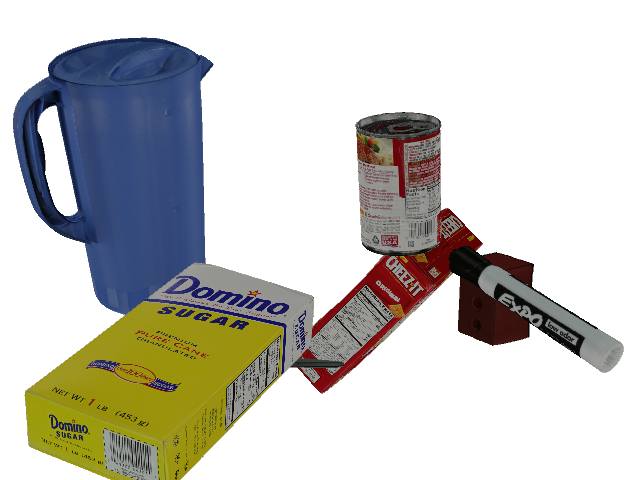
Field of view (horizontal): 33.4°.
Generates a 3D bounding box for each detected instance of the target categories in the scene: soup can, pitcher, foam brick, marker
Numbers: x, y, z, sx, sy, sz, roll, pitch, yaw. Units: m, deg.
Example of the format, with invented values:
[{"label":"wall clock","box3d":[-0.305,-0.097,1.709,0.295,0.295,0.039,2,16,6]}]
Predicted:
[{"label":"soup can","box3d":[0.065,-0.046,0.863,0.068,0.102,0.068,-3,21,1]},{"label":"pitcher","box3d":[-0.177,-0.053,0.978,0.149,0.243,0.145,3,28,9]},{"label":"foam brick","box3d":[0.171,0.057,1.047,0.051,0.078,0.053,-11,19,-34]},{"label":"marker","box3d":[0.118,0.035,0.605,0.020,0.020,0.121,0,27,-44]}]

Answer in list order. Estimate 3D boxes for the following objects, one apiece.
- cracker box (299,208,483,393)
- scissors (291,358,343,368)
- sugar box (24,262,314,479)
[{"label":"cracker box","box3d":[0.075,0.068,1.266,0.214,0.072,0.164,-48,-8,31]},{"label":"scissors","box3d":[-0.084,0.123,1.033,0.202,0.016,0.096,7,17,10]},{"label":"sugar box","box3d":[-0.083,0.074,0.637,0.093,0.048,0.176,16,32,21]}]
